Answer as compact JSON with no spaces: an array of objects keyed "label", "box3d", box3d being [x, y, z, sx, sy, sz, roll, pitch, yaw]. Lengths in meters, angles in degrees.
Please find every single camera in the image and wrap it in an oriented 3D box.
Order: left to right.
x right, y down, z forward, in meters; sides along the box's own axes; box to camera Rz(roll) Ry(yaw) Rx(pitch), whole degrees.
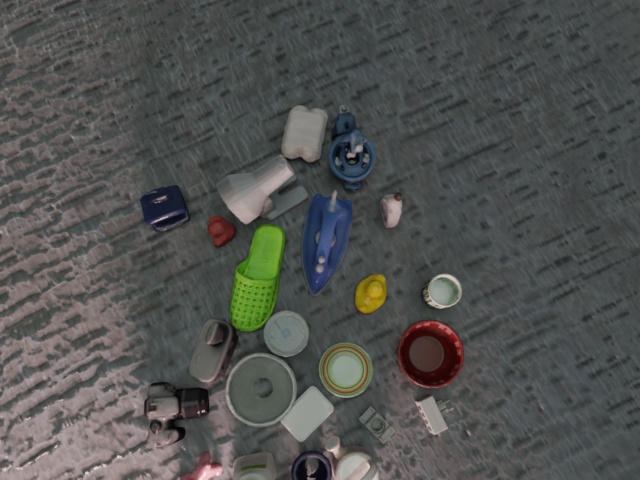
[{"label":"camera","box3d":[-0.327,0.398,1.320,0.137,0.101,0.143,-5,78,-4]}]

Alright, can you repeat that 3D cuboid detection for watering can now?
[{"label":"watering can","box3d":[0.075,0.515,1.267,0.173,0.194,0.101,29,78,4]}]

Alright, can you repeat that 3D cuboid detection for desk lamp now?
[{"label":"desk lamp","box3d":[-0.136,-0.122,1.384,0.203,0.213,0.118,-33,81,-9]}]

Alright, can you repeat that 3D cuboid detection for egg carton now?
[{"label":"egg carton","box3d":[-0.041,-0.278,1.496,0.107,0.069,0.150,10,77,-1]}]

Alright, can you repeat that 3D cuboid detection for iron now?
[{"label":"iron","box3d":[0.013,0.005,1.401,0.118,0.141,0.258,10,77,0]}]

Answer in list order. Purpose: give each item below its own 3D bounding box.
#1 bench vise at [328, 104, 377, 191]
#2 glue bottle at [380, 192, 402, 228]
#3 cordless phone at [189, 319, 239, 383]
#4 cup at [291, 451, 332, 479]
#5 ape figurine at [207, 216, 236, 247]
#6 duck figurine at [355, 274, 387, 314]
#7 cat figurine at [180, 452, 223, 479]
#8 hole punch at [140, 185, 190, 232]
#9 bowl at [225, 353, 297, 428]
[{"label":"bench vise","box3d":[0.065,-0.243,1.417,0.121,0.219,0.207,-25,80,-8]},{"label":"glue bottle","box3d":[0.181,-0.086,1.413,0.037,0.173,0.078,-9,78,-4]},{"label":"cordless phone","box3d":[-0.252,0.252,1.312,0.094,0.185,0.148,16,77,1]},{"label":"cup","box3d":[-0.028,0.535,1.308,0.091,0.095,0.118,40,79,6]},{"label":"ape figurine","box3d":[-0.250,-0.024,1.419,0.076,0.092,0.078,7,77,-1]},{"label":"duck figurine","box3d":[0.129,0.129,1.409,0.077,0.086,0.105,30,78,4]},{"label":"cat figurine","box3d":[-0.282,0.548,1.281,0.067,0.118,0.128,38,79,6]},{"label":"hole punch","box3d":[-0.391,-0.084,1.426,0.109,0.091,0.101,-22,80,-7]},{"label":"bowl","box3d":[-0.137,0.353,1.353,0.167,0.074,0.167,1,78,-3]}]
